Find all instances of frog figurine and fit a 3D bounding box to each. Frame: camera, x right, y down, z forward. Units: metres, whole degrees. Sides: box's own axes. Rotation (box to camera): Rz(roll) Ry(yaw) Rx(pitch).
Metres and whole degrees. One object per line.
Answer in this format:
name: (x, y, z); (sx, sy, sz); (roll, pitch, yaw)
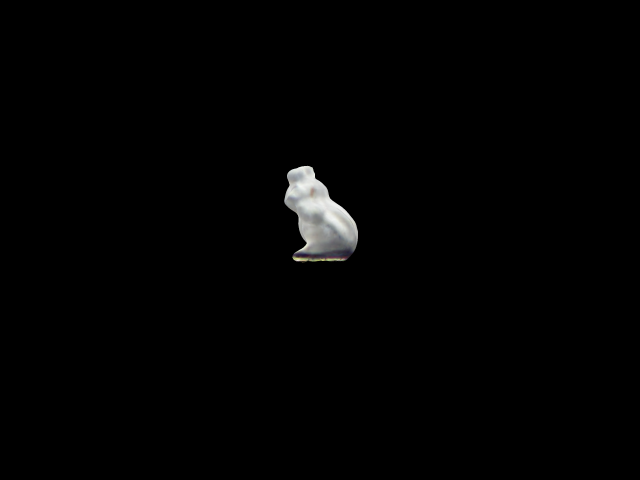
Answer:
frog figurine: (0.003, -0.043, 0.850); (0.122, 0.160, 0.137); (-3, -6, 30)
